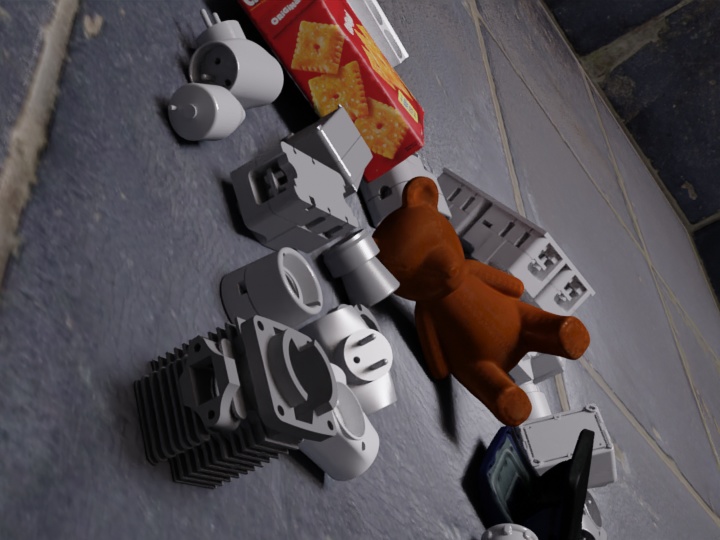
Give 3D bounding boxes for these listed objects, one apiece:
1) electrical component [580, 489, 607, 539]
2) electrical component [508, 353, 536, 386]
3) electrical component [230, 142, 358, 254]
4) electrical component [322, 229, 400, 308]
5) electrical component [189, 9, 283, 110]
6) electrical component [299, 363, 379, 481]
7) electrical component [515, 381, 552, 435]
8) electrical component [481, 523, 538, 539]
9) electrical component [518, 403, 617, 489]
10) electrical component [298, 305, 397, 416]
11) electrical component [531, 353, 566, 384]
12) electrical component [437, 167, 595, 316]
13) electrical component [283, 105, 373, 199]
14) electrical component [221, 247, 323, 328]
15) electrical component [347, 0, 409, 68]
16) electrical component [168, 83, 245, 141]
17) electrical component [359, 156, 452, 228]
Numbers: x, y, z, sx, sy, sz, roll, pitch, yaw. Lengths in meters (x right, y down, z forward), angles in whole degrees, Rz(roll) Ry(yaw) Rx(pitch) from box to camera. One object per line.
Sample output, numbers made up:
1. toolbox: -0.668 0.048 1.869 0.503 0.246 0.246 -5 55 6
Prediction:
1. electrical component: 0.221 0.257 1.073 0.079 0.044 0.077 54 23 -22
2. electrical component: 0.142 0.074 1.098 0.050 0.056 0.089 45 27 -37
3. electrical component: -0.052 -0.050 0.807 0.089 0.056 0.050 23 44 -58
4. electrical component: 0.000 0.000 0.879 0.055 0.045 0.045 59 22 -7
5. electrical component: -0.104 -0.168 0.845 0.079 0.044 0.077 65 21 6
6. electrical component: -0.026 0.088 0.715 0.077 0.044 0.079 48 24 -34
7. electrical component: 0.172 0.135 1.113 0.040 0.040 0.078 32 36 -52
8. electrical component: 0.120 0.240 0.869 0.048 0.048 0.062 50 31 -28
9. electrical component: 0.197 0.182 1.056 0.061 0.096 0.061 -101 176 -52
10. electrical component: -0.002 0.064 0.762 0.044 0.079 0.077 -23 84 -28
11. electrical component: 0.195 0.084 1.197 0.061 0.062 0.096 60 21 -5
12. electrical component: 0.142 -0.022 1.113 0.105 0.060 0.186 45 -2 -37
13. electrical component: -0.031 -0.090 0.893 0.061 0.062 0.096 57 22 -12
14. electrical component: -0.058 0.017 0.724 0.055 0.047 0.055 48 25 -32
15. electrical component: -0.009 -0.261 1.143 0.121 0.063 0.078 58 22 -11
16. electrical component: -0.106 -0.114 0.780 0.040 0.040 0.078 64 21 4
17. electrical component: 0.043 -0.072 1.050 0.095 0.054 0.059 16 50 -61
